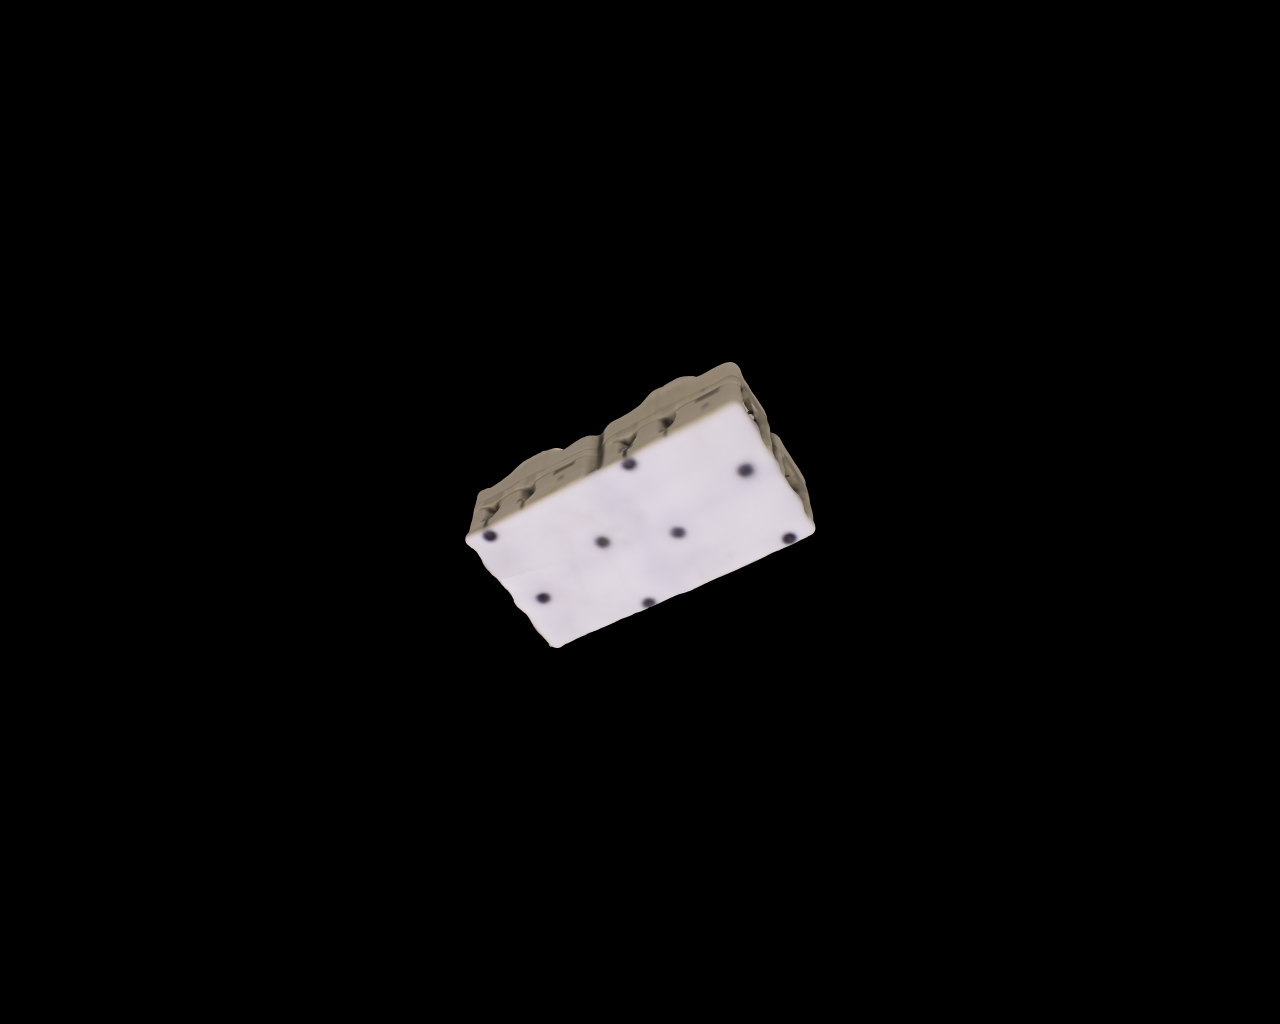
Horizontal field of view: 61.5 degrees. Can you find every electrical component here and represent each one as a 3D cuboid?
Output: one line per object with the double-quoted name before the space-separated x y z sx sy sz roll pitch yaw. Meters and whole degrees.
"electrical component" 0.001 -0.003 0.650 0.186 0.105 0.060 -26 30 17
